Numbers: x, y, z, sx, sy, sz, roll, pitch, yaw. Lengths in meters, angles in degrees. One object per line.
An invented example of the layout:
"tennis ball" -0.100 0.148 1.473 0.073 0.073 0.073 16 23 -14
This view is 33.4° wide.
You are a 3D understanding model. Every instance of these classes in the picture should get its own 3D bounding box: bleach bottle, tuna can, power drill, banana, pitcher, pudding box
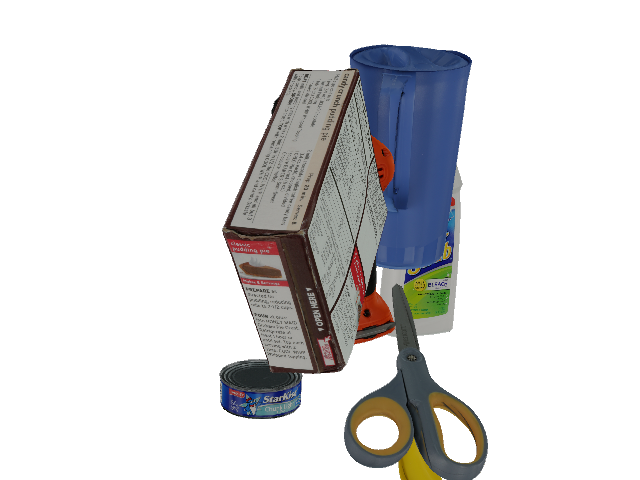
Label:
"bleach bottle" 0.125 -0.008 1.342 0.102 0.251 0.068 -3 16 -17
"tuna can" -0.062 0.154 1.106 0.086 0.034 0.086 2 14 -1
"power drill" 0.008 -0.022 0.884 0.057 0.188 0.185 -14 27 -16
"banana" 0.110 0.231 1.022 0.069 0.037 0.198 9 21 -21
"pitcher" 0.091 -0.091 1.198 0.149 0.243 0.145 -11 25 -29
"pudding box" -0.002 -0.010 0.481 0.039 0.090 0.113 -1 44 17

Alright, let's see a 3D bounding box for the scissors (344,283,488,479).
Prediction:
"scissors" 0.045 0.089 0.708 0.096 0.016 0.202 -5 32 -17
